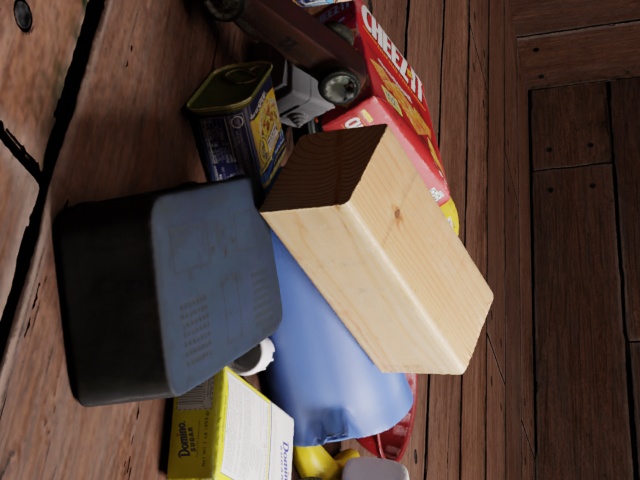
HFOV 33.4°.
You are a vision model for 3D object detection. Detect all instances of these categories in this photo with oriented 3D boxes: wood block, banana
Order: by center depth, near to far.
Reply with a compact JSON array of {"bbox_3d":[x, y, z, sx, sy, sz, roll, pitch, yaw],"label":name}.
[{"bbox_3d":[0.053,0.013,0.878,0.206,0.090,0.090,54,48,-34],"label":"wood block"},{"bbox_3d":[0.010,0.233,1.110,0.197,0.037,0.069,52,39,-61],"label":"banana"}]

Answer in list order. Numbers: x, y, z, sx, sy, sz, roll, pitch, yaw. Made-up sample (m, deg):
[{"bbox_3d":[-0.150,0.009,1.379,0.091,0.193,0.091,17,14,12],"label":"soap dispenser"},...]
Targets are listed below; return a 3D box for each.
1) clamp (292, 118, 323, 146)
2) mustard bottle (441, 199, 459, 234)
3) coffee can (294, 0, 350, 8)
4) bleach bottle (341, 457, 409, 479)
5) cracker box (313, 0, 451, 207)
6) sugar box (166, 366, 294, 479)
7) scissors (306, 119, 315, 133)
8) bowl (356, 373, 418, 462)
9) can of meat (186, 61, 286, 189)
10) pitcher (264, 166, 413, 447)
[{"bbox_3d":[0.009,-0.063,1.102,0.171,0.039,0.120,61,10,16],"label":"clamp"},{"bbox_3d":[0.120,0.016,1.331,0.191,0.058,0.096,-53,139,-52],"label":"mustard bottle"},{"bbox_3d":[0.012,-0.295,1.097,0.102,0.140,0.103,-5,90,-73],"label":"coffee can"},{"bbox_3d":[0.044,0.355,1.085,0.102,0.068,0.251,-74,170,-71],"label":"bleach bottle"},{"bbox_3d":[0.063,-0.145,1.150,0.164,0.072,0.213,48,24,-36],"label":"cracker box"},{"bbox_3d":[-0.068,0.167,0.863,0.176,0.048,0.093,60,30,-62],"label":"sugar box"},{"bbox_3d":[-0.009,-0.154,1.130,0.096,0.016,0.202,49,27,-61],"label":"scissors"},{"bbox_3d":[0.068,0.184,1.261,0.162,0.055,0.162,3,90,-69],"label":"bowl"},{"bbox_3d":[-0.068,-0.097,0.921,0.102,0.057,0.084,-67,149,-57],"label":"can of meat"},{"bbox_3d":[-0.004,0.053,0.985,0.144,0.149,0.243,-26,110,-34],"label":"pitcher"}]
